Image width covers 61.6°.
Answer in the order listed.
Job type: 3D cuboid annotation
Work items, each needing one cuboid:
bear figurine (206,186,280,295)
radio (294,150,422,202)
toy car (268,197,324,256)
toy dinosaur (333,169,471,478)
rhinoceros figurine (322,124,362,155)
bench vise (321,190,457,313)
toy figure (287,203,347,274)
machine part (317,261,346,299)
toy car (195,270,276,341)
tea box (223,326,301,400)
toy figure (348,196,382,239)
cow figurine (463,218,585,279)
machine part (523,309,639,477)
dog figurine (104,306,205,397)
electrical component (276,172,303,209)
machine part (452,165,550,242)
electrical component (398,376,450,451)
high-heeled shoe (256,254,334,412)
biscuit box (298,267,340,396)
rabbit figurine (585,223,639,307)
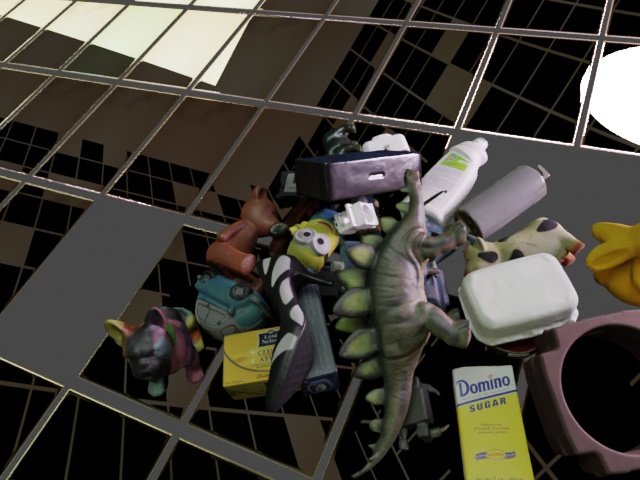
[{"bbox_3d":[-0.126,-0.001,1.049,0.132,0.120,0.196,24,57,28],"label":"bear figurine"},{"bbox_3d":[0.071,-0.127,1.026,0.229,0.073,0.131,-10,15,-32],"label":"radio"},{"bbox_3d":[-0.045,-0.035,1.055,0.053,0.089,0.202,4,43,26],"label":"toy car"},{"bbox_3d":[0.120,0.113,0.814,0.199,0.105,0.471,1,77,5],"label":"toy dinosaur"},{"bbox_3d":[0.040,-0.173,1.169,0.112,0.073,0.190,-6,52,6],"label":"rhinoceros figurine"},{"bbox_3d":[0.131,0.031,0.934,0.240,0.129,0.223,4,75,-20],"label":"bench vise"},{"bbox_3d":[0.001,-0.002,1.007,0.082,0.089,0.180,7,28,18],"label":"toy figure"},{"bbox_3d":[0.010,0.075,1.010,0.139,0.039,0.084,-2,59,9],"label":"machine part"},{"bbox_3d":[-0.169,0.127,0.964,0.162,0.109,0.103,19,63,28],"label":"toy car"},{"bbox_3d":[-0.074,0.204,0.909,0.170,0.068,0.098,-12,52,4],"label":"tea box"},{"bbox_3d":[0.090,-0.037,1.067,0.058,0.064,0.154,18,43,-31],"label":"toy figure"},{"bbox_3d":[0.340,0.025,0.944,0.195,0.085,0.127,-29,59,-7],"label":"cow figurine"},{"bbox_3d":[0.408,0.210,0.753,0.201,0.087,0.201,-12,67,-4],"label":"machine part"},{"bbox_3d":[-0.272,0.158,0.894,0.108,0.219,0.192,-13,52,-2],"label":"dog figurine"},{"bbox_3d":[-0.047,-0.122,1.167,0.075,0.047,0.119,4,56,15],"label":"electrical component"},{"bbox_3d":[0.342,-0.068,1.019,0.243,0.079,0.079,-32,53,-14],"label":"machine part"},{"bbox_3d":[0.150,0.266,0.829,0.078,0.045,0.102,-33,44,23],"label":"electrical component"},{"bbox_3d":[-0.073,0.124,0.801,0.145,0.086,0.249,9,51,23],"label":"high-heeled shoe"},{"bbox_3d":[-0.018,0.143,0.862,0.063,0.059,0.203,-13,50,0],"label":"biscuit box"},{"bbox_3d":[0.515,0.019,0.854,0.163,0.173,0.122,17,62,19],"label":"rabbit figurine"}]
